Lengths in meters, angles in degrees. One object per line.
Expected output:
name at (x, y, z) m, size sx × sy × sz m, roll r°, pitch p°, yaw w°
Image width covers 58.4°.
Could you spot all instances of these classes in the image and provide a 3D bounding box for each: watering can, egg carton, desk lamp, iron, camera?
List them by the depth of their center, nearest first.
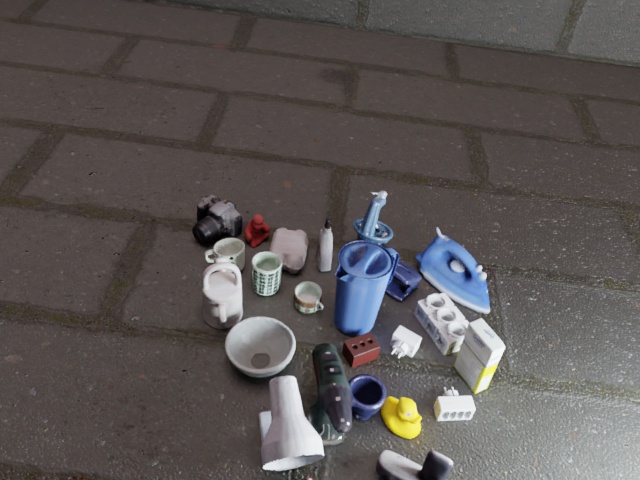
desk lamp at (-0.070, 0.388, 1.163) m, size 0.118 × 0.213 × 0.203 m, roll -5°, pitch 44°, yaw -12°
watering can at (-0.248, 0.121, 1.437) m, size 0.101 × 0.194 × 0.172 m, roll -19°, pitch 49°, yaw -25°
iron at (0.393, 0.079, 1.606) m, size 0.119 × 0.141 × 0.257 m, roll -27°, pitch 53°, yaw -31°
egg carton at (-0.090, 0.029, 1.647) m, size 0.107 × 0.069 × 0.150 m, roll 7°, pitch 43°, yaw 0°
camera at (-0.319, -0.061, 1.689) m, size 0.142 × 0.101 × 0.137 m, roll 31°, pitch 48°, yaw 23°

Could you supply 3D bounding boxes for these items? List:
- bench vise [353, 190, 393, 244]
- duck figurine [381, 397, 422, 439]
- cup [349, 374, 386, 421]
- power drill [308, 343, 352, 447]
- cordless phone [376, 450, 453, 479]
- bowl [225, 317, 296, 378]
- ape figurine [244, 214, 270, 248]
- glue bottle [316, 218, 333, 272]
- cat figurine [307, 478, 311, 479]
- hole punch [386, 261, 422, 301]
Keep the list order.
bench vise at (0.145, -0.020, 1.621) m, size 0.121 × 0.220 × 0.207 m, roll 14°, pitch 43°, yaw 8°
duck figurine at (0.187, 0.387, 1.292) m, size 0.078 × 0.086 × 0.104 m, roll -28°, pitch 53°, yaw -32°
cup at (0.088, 0.371, 1.289) m, size 0.118 × 0.095 × 0.091 m, roll -25°, pitch 52°, yaw -29°
power drill at (0.023, 0.348, 1.222) m, size 0.076 × 0.208 × 0.229 m, roll -3°, pitch 44°, yaw -11°
cordless phone at (0.192, 0.453, 1.150) m, size 0.147 × 0.185 × 0.094 m, roll 21°, pitch 45°, yaw 15°
bowl at (-0.144, 0.270, 1.380) m, size 0.167 × 0.075 × 0.167 m, roll 4°, pitch 43°, yaw -3°
ape figurine at (-0.185, -0.036, 1.687) m, size 0.078 × 0.092 × 0.076 m, roll -3°, pitch 44°, yaw -11°
glue bottle at (0.015, 0.006, 1.610) m, size 0.037 × 0.173 × 0.078 m, roll -4°, pitch 44°, yaw -11°
cat figurine at (0.015, 0.515, 1.109) m, size 0.067 × 0.118 × 0.127 m, roll -30°, pitch 54°, yaw -33°
hole punch at (0.222, 0.096, 1.602) m, size 0.108 × 0.091 × 0.101 m, roll 35°, pitch 50°, yaw 27°
